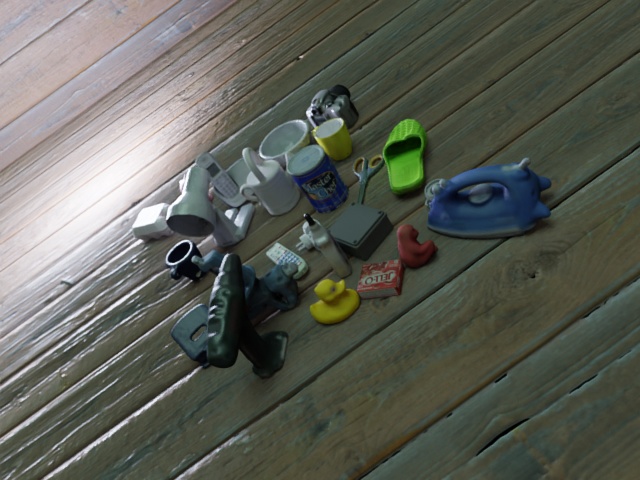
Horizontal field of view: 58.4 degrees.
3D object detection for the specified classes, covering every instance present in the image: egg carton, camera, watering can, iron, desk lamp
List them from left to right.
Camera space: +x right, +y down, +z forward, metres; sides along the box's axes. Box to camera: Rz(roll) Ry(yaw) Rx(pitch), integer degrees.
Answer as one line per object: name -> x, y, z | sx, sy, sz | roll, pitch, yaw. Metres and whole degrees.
egg carton -> -0.504, -0.053, 1.761 | 0.150, 0.070, 0.107 | -12, 44, 28
desk lamp -> -0.291, -0.074, 1.502 | 0.117, 0.214, 0.203 | -13, 43, 27
watering can -> -0.134, -0.168, 1.498 | 0.173, 0.195, 0.100 | -40, 38, -5
camera -> 0.044, -0.403, 1.685 | 0.142, 0.101, 0.137 | 5, 53, 40
iron -> 0.308, -0.086, 1.119 | 0.257, 0.142, 0.119 | -9, 45, 30

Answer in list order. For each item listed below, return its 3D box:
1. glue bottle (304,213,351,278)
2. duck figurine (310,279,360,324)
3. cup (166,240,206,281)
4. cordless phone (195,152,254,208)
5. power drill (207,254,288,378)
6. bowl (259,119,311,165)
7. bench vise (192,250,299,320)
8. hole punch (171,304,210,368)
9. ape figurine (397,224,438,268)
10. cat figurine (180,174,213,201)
glue bottle -> 0.011, 0.004, 1.223 | 0.037, 0.174, 0.078 | -31, 38, 6
duck figurine -> 0.019, 0.118, 1.169 | 0.104, 0.086, 0.077 | -27, 39, 11
cup -> -0.340, 0.072, 1.484 | 0.091, 0.095, 0.118 | -15, 42, 25
cordless phone -> -0.254, -0.196, 1.626 | 0.148, 0.186, 0.093 | -48, 39, -15
power drill -> -0.150, 0.169, 1.143 | 0.075, 0.209, 0.229 | -16, 42, 23
bowl -> -0.089, -0.271, 1.669 | 0.167, 0.075, 0.167 | -21, 40, 19
bench vise -> -0.159, 0.077, 1.239 | 0.207, 0.220, 0.121 | -35, 38, 1
hole punch -> -0.260, 0.212, 1.279 | 0.109, 0.091, 0.100 | -45, 39, -11
ape figurine -> 0.186, 0.005, 1.156 | 0.076, 0.092, 0.077 | -40, 38, -5
cat figurine -> -0.377, -0.141, 1.717 | 0.067, 0.118, 0.127 | -35, 38, 2
